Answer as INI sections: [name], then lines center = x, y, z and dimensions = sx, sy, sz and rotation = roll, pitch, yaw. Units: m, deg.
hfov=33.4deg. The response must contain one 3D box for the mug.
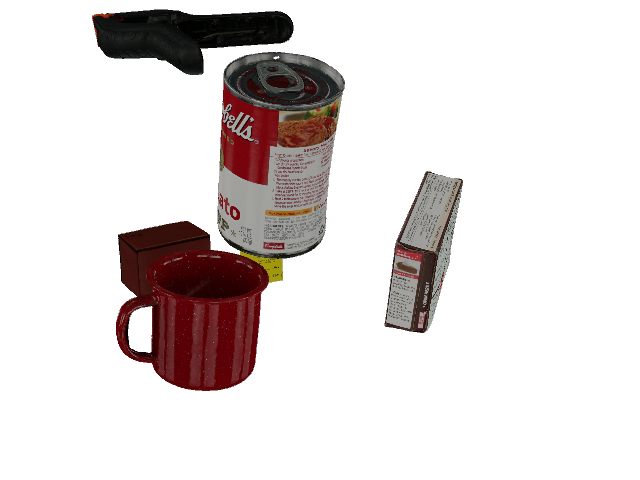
[mug]
center = -0.099, 0.064, 0.816
dimensions = 0.117, 0.081, 0.093
rotation = -8, 26, -28

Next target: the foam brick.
[foam brick]
center = -0.153, 0.017, 1.050
dimensions = 0.078, 0.051, 0.053
rotation = -13, 23, -28

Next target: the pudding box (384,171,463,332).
[pudding box]
center = 0.088, 0.009, 0.897
dimensions = 0.039, 0.090, 0.113
rotation = 11, 38, 10

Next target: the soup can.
[soup can]
center = -0.025, -0.049, 0.621
dimensions = 0.068, 0.102, 0.068
rotation = 4, 34, -3

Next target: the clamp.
[clamp]
center = -0.109, -0.165, 0.849
dimensions = 0.172, 0.039, 0.120
rotation = 20, 28, 41

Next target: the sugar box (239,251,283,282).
[sugar box]
center = -0.077, -0.043, 1.328
dimensions = 0.048, 0.176, 0.093
rotation = -9, 25, -13
